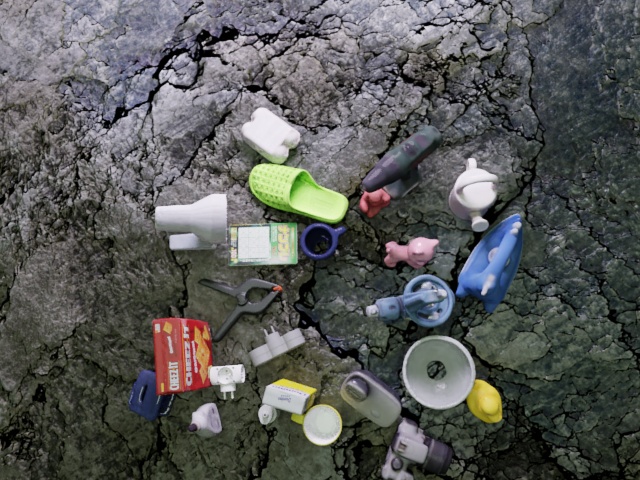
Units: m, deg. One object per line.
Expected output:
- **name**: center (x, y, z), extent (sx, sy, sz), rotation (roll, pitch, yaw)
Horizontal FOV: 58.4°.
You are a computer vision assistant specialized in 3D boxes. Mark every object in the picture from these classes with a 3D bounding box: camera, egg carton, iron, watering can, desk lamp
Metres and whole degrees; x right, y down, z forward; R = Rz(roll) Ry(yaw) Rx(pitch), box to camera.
- **camera**: center (0.223, 0.497, 1.300), extent (0.136, 0.101, 0.143), rotation (20, 82, 9)
- **egg carton**: center (-0.131, -0.271, 1.496), extent (0.150, 0.069, 0.107), rotation (36, 85, 11)
- **iron**: center (0.423, 0.036, 1.346), extent (0.118, 0.141, 0.258), rotation (27, 83, 10)
- **watering can**: center (0.369, -0.109, 1.352), extent (0.101, 0.194, 0.173), rotation (-26, 78, 1)
- **desk lamp**: center (-0.301, -0.037, 1.395), extent (0.203, 0.213, 0.118), rotation (-4, 79, 5)

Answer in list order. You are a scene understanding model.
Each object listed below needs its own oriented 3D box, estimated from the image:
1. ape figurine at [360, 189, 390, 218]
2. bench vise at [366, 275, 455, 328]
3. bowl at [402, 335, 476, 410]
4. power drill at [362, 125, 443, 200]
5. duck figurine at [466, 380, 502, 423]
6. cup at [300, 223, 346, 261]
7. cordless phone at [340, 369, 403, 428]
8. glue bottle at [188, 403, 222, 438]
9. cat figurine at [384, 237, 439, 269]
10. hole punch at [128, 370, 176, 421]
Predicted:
- **ape figurine**: center (0.136, -0.103, 1.426), extent (0.077, 0.092, 0.076), rotation (-3, 79, 6)
- **bench vise**: center (0.216, 0.155, 1.304), extent (0.207, 0.220, 0.121), rotation (-29, 78, 0)
- **bowl**: center (0.275, 0.309, 1.344), extent (0.167, 0.075, 0.167), rotation (-1, 79, 6)
- **power drill**: center (0.193, -0.169, 1.373), extent (0.230, 0.208, 0.075), rotation (-42, 78, -3)
- **duck figurine**: center (0.381, 0.373, 1.315), extent (0.077, 0.086, 0.104), rotation (-30, 78, 0)
- **cup**: center (0.013, 0.005, 1.417), extent (0.118, 0.095, 0.091), rotation (-28, 78, 0)
- **cordless phone**: center (0.115, 0.360, 1.294), extent (0.147, 0.185, 0.094), rotation (32, 84, 11)
- **glue bottle**: center (-0.272, 0.425, 1.326), extent (0.037, 0.173, 0.078), rotation (-16, 78, 3)
- **cat figurine**: center (0.219, 0.028, 1.380), extent (0.127, 0.118, 0.067), rotation (1, 79, 6)
- **hole punch**: center (-0.413, 0.378, 1.391), extent (0.101, 0.091, 0.109), rotation (15, 81, 8)
